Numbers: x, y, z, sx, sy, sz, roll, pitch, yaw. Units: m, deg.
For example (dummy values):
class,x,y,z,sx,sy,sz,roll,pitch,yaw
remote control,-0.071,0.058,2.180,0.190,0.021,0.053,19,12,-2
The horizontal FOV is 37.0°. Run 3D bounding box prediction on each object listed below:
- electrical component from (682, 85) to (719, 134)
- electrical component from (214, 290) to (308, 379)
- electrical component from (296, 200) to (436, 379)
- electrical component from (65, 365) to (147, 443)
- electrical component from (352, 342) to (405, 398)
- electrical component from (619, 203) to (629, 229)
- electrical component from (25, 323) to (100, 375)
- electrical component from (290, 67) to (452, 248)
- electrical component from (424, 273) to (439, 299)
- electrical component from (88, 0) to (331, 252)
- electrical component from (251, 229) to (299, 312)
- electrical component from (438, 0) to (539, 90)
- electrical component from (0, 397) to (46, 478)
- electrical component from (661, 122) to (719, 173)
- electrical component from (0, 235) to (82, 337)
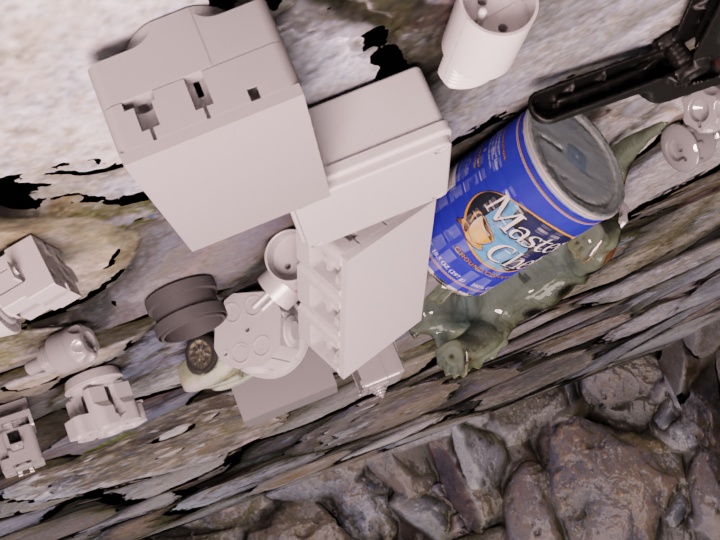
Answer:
class,x,y,z,sx,sy,sz,roll,pitch,yaw
electrical component,0.314,-0.143,0.935,0.062,0.043,0.043,-15,164,-33
electrical component,-0.090,0.057,0.975,0.080,0.080,0.051,-27,160,17
electrical component,0.000,0.000,0.827,0.089,0.062,0.150,-35,151,-26
electrical component,-0.249,0.127,1.031,0.078,0.057,0.058,-6,158,-48
electrical component,0.017,0.103,1.265,0.061,0.096,0.061,-21,166,-10
electrical component,0.261,-0.055,1.174,0.043,0.043,0.062,-15,165,-29
electrical component,-0.244,0.069,0.871,0.061,0.035,0.035,-25,166,15
electrical component,0.000,-0.070,0.695,0.109,0.056,0.108,-22,166,-3
electrical component,0.039,-0.005,0.978,0.061,0.061,0.096,-17,165,-23
electrical component,-0.073,-0.072,0.563,0.089,0.061,0.150,-22,166,-2
electrical component,-0.057,0.006,0.887,0.079,0.044,0.077,-43,163,7
electrical component,0.069,-0.130,0.606,0.043,0.043,0.081,-20,166,-12
electrical component,-0.328,0.162,1.023,0.042,0.063,0.081,-17,165,-17
electrical component,0.320,-0.123,1.017,0.062,0.048,0.048,-24,167,-23
electrical component,-0.217,0.012,0.685,0.055,0.048,0.066,-30,166,0
